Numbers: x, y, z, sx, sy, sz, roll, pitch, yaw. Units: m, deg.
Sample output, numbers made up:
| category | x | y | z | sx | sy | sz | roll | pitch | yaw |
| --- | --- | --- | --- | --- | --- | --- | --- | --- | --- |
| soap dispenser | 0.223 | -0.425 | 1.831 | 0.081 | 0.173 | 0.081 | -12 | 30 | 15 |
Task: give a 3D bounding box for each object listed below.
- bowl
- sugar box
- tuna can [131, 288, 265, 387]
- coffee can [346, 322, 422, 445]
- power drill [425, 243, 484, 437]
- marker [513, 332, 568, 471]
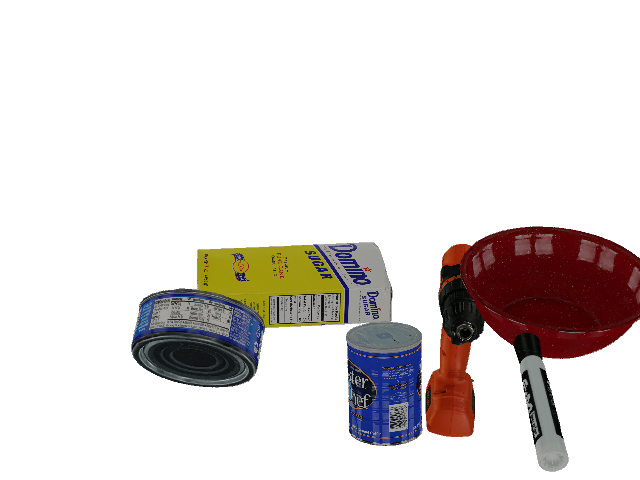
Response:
| category | x | y | z | sx | sy | sz | roll | pitch | yaw |
| --- | --- | --- | --- | --- | --- | --- | --- | --- | --- |
| bowl | 0.196 | 0.050 | 0.897 | 0.162 | 0.055 | 0.162 | 1 | 31 | -1 |
| sugar box | -0.026 | 0.041 | 1.000 | 0.176 | 0.048 | 0.093 | -5 | 28 | -5 |
| tuna can | -0.081 | 0.067 | 0.708 | 0.086 | 0.033 | 0.086 | 6 | -30 | 3 |
| coffee can | 0.088 | 0.194 | 1.455 | 0.103 | 0.140 | 0.103 | -2 | 16 | 0 |
| power drill | 0.151 | 0.117 | 1.166 | 0.057 | 0.188 | 0.184 | 7 | 24 | 6 |
| marker | 0.146 | 0.103 | 0.712 | 0.020 | 0.020 | 0.121 | 0 | 35 | 1 |
